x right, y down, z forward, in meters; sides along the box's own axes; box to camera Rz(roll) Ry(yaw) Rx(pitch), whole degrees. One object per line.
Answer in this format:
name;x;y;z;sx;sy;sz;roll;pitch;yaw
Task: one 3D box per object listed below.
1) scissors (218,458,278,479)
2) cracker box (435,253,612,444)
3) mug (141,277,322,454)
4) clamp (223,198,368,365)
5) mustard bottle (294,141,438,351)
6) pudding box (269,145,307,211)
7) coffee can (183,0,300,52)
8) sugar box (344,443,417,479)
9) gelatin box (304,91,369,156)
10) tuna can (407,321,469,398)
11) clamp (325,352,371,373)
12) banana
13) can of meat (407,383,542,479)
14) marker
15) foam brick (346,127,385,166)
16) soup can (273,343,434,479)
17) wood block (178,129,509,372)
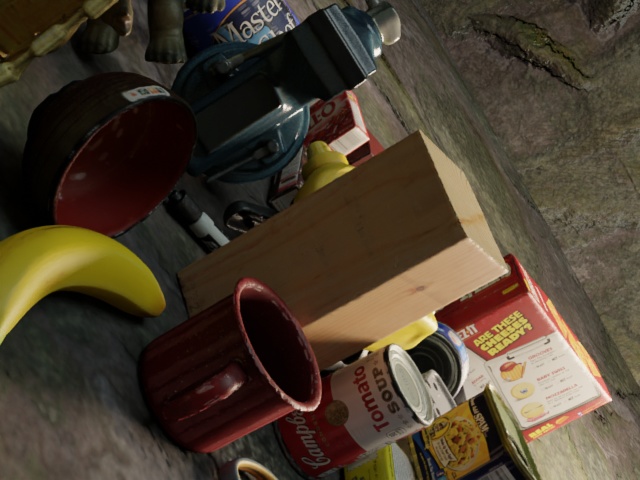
scissors;-0.003;0.216;0.722;0.201;0.016;0.096;47;23;-36
cracker box;0.189;0.132;1.137;0.213;0.164;0.072;47;19;-35
mug;-0.060;0.085;0.661;0.093;0.082;0.117;59;17;-4
clamp;-0.006;0.001;0.931;0.164;0.036;0.210;48;23;-12
mustard bottle;0.026;-0.003;0.878;0.096;0.058;0.192;13;46;-45
pudding box;-0.003;-0.026;1.067;0.113;0.039;0.090;52;21;-23
coffee can;-0.070;-0.199;1.054;0.140;0.103;0.102;53;19;-22
sugar box;0.083;0.242;0.869;0.176;0.048;0.093;55;15;-26
gelatin box;0.004;-0.115;1.144;0.030;0.089;0.073;39;27;-40
tuna can;0.100;0.122;1.039;0.086;0.086;0.033;60;19;0
clamp;0.012;0.085;0.937;0.171;0.039;0.120;41;27;-48
banana;-0.145;0.025;0.609;0.197;0.037;0.069;-17;107;-69
can of meat;0.124;0.178;0.868;0.057;0.084;0.102;52;12;-25
marker;-0.079;0.004;0.844;0.121;0.020;0.020;49;21;-31
foam brick;0.035;-0.079;1.192;0.051;0.078;0.053;49;20;-34
soup can;0.025;0.128;0.795;0.068;0.102;0.068;51;20;-27
wood block;0.014;0.023;0.759;0.090;0.206;0.090;32;33;-56
